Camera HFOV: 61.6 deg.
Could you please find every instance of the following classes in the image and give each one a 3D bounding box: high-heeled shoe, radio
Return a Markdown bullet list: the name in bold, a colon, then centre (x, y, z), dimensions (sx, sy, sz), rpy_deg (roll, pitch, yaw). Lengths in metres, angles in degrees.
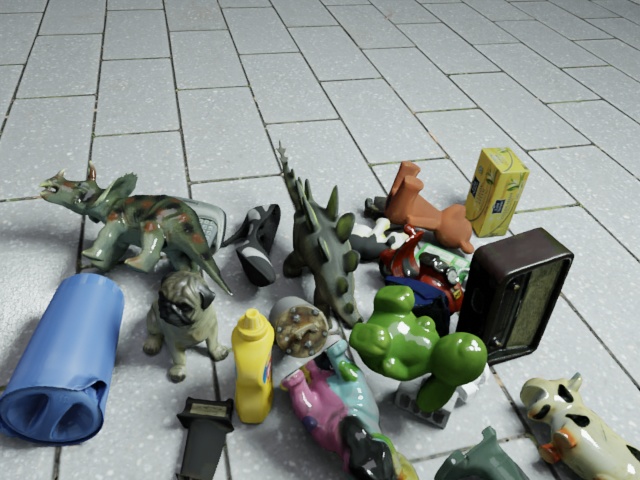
- **high-heeled shoe**: centre (-0.094, 0.003, 1.019), dimensions (0.145, 0.086, 0.249), rpy_deg (-32, 34, -16)
- **radio**: centre (0.297, 0.098, 0.850), dimensions (0.131, 0.229, 0.073), rpy_deg (-14, 40, -16)

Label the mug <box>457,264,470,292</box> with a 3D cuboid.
- **mug**: centre (0.306, 0.087, 0.979), dimensions (0.110, 0.080, 0.107), rpy_deg (7, 47, -2)

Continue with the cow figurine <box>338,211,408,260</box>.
- **cow figurine**: centre (0.104, 0.007, 1.062), dimensions (0.168, 0.068, 0.098), rpy_deg (13, 46, 15)

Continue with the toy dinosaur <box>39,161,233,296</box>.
- **toy dinosaur**: centre (-0.298, -0.024, 0.955), dimensions (0.405, 0.131, 0.192), rpy_deg (14, 72, 15)

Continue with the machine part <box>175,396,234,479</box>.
- **machine part**: centre (-0.162, 0.278, 0.743), dimensions (0.084, 0.039, 0.139), rpy_deg (8, 37, -8)

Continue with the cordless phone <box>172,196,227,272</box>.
- **cordless phone**: centre (-0.268, 0.011, 1.024), dimensions (0.147, 0.088, 0.184), rpy_deg (12, 55, 9)

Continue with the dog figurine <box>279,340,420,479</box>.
- **dog figurine**: centre (0.040, 0.258, 0.737), dimensions (0.108, 0.191, 0.219), rpy_deg (-29, 79, -11)

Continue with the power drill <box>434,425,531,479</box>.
- **power drill**: centre (0.243, 0.346, 0.664), dimensions (0.232, 0.085, 0.208), rpy_deg (-24, 44, -32)

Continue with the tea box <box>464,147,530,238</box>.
- **tea box**: centre (0.367, -0.099, 1.134), dimensions (0.068, 0.169, 0.098), rpy_deg (-5, 39, -11)

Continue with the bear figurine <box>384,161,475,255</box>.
- **bear figurine**: centre (0.234, -0.058, 1.083), dimensions (0.196, 0.131, 0.120), rpy_deg (19, 30, -2)

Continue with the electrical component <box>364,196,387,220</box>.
- **electrical component**: centre (0.148, -0.071, 1.177), dimensions (0.102, 0.045, 0.078), rpy_deg (10, 42, 5)

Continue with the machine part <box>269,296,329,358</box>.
- **machine part**: centre (-0.037, 0.129, 0.824), dimensions (0.079, 0.079, 0.243), rpy_deg (-4, -1, -10)

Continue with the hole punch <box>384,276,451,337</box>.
- **hole punch**: centre (0.156, 0.124, 0.888), dimensions (0.116, 0.142, 0.092), rpy_deg (-1, 35, 11)

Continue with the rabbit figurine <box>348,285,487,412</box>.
- **rabbit figurine**: centre (0.144, 0.163, 0.740), dimensions (0.170, 0.158, 0.121), rpy_deg (9, 38, 36)

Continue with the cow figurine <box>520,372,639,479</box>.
- **cow figurine**: centre (0.371, 0.270, 0.759), dimensions (0.127, 0.085, 0.195), rpy_deg (-22, 51, -37)

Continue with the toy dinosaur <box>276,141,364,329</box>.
- **toy dinosaur**: centre (-0.002, -0.003, 0.967), dimensions (0.105, 0.198, 0.472), rpy_deg (-11, 44, -22)

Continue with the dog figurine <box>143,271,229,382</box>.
- **dog figurine**: centre (-0.220, 0.097, 0.834), dimensions (0.173, 0.190, 0.121), rpy_deg (32, 47, 31)

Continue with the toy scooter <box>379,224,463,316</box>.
- **toy scooter**: centre (0.180, 0.047, 0.947), dimensions (0.075, 0.135, 0.184), rpy_deg (-28, 48, -34)
